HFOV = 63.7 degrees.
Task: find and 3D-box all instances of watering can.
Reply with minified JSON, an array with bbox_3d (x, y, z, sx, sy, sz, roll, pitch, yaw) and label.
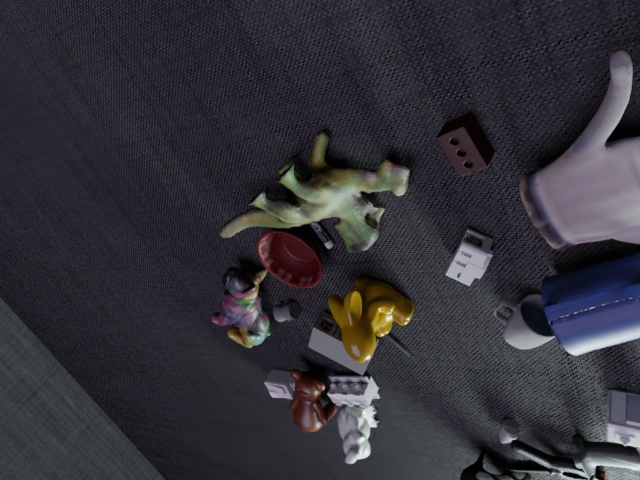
[{"bbox_3d":[0.374,-0.089,0.690,0.222,0.106,0.343,-21,131,41],"label":"watering can"}]

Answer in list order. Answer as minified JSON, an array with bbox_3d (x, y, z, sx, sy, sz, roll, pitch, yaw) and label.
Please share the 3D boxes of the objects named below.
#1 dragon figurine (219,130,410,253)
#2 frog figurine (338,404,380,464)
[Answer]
[{"bbox_3d":[0.003,-0.049,0.980,0.241,0.125,0.404,40,130,-16],"label":"dragon figurine"},{"bbox_3d":[0.089,0.527,1.393,0.123,0.163,0.134,23,136,16],"label":"frog figurine"}]
